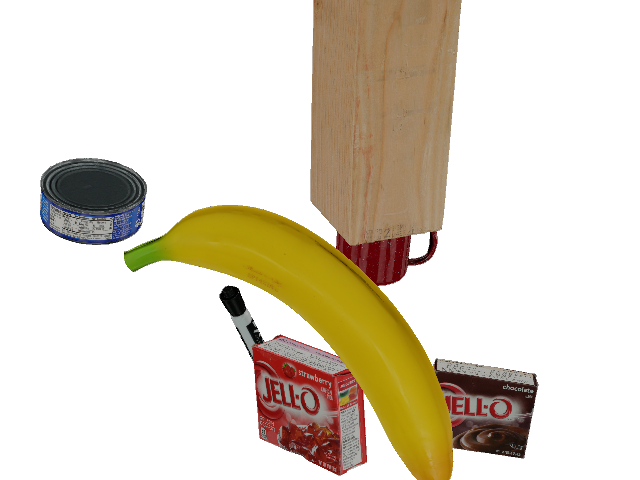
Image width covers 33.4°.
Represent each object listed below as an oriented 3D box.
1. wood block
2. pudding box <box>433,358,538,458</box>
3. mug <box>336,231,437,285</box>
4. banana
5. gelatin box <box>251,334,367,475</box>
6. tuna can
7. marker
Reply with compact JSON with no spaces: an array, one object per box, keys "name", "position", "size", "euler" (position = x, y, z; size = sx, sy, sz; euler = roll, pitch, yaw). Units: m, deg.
[{"name":"wood block","position":[0.049,-0.112,0.868],"size":[0.090,0.206,0.091],"euler":[-10,30,-19]},{"name":"pudding box","position":[0.173,0.182,1.158],"size":[0.113,0.090,0.039],"euler":[7,21,3]},{"name":"mug","position":[0.071,-0.002,1.182],"size":[0.117,0.081,0.093],"euler":[5,26,2]},{"name":"banana","position":[0.000,0.040,0.530],"size":[0.198,0.070,0.037],"euler":[37,21,2]},{"name":"gelatin box","position":[-0.009,0.112,0.738],"size":[0.030,0.073,0.089],"euler":[-17,21,-40]},{"name":"tuna can","position":[-0.187,-0.032,0.878],"size":[0.086,0.034,0.086],"euler":[8,32,-5]},{"name":"marker","position":[-0.065,0.087,0.980],"size":[0.020,0.121,0.020],"euler":[-13,39,11]}]
